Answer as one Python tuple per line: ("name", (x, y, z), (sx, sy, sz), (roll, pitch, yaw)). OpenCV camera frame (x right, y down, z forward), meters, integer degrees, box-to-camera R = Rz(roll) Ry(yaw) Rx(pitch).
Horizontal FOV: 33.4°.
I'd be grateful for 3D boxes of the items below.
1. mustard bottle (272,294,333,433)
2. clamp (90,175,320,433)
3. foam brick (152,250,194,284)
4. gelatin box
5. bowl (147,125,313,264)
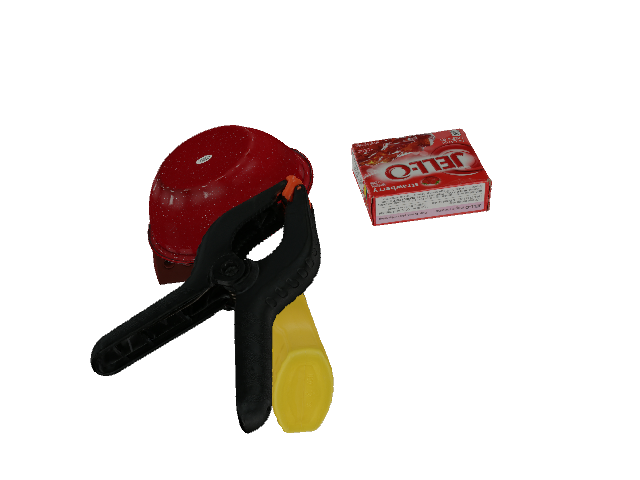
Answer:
("mustard bottle", (-0.033, 0.097, 1.056), (0.058, 0.096, 0.192), (-4, 28, -10))
("clamp", (-0.044, 0.035, 0.639), (0.120, 0.171, 0.039), (28, -24, 26))
("foam brick", (-0.156, 0.013, 1.239), (0.078, 0.053, 0.051), (-8, 27, -9))
("gelatin box", (0.073, -0.048, 0.782), (0.089, 0.030, 0.073), (-8, 37, -5))
("bowl", (-0.090, -0.052, 0.937), (0.162, 0.055, 0.162), (-17, 36, 13))
